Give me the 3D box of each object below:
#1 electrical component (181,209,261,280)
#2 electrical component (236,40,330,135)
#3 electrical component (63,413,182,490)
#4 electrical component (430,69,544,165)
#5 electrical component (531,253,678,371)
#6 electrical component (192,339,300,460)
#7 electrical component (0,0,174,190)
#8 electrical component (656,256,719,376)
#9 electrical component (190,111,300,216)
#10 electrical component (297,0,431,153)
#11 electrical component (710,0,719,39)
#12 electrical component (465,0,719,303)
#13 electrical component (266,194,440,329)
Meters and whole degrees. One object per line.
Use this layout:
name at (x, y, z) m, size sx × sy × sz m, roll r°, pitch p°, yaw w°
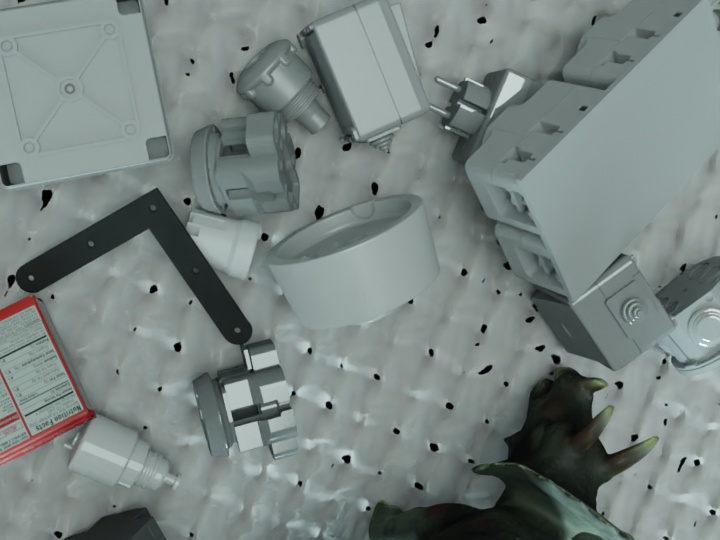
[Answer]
electrical component at (-0.093, -0.018, 0.710) m, size 0.046 × 0.040 × 0.040 m, roll 16°, pitch 93°, yaw -7°
electrical component at (-0.047, -0.116, 0.706) m, size 0.062 × 0.048 × 0.048 m, roll 44°, pitch 87°, yaw -19°
electrical component at (-0.156, 0.125, 0.712) m, size 0.078 × 0.040 × 0.040 m, roll 26°, pitch 91°, yaw -13°
electrical component at (0.081, -0.106, 0.729) m, size 0.077 × 0.047 × 0.065 m, roll 23°, pitch 91°, yaw -12°
electrical component at (0.165, 0.027, 0.735) m, size 0.061 × 0.096 × 0.061 m, roll -36°, pitch 101°, yaw -2°
electrical component at (-0.078, 0.091, 0.715) m, size 0.057 × 0.058 × 0.078 m, roll -14°, pitch 99°, yaw -12°
electrical component at (-0.180, -0.112, 0.673) m, size 0.109 × 0.056 × 0.108 m, roll -12°, pitch 98°, yaw -10°
electrical component at (0.245, 0.033, 0.760) m, size 0.080 × 0.080 × 0.051 m, roll -42°, pitch 97°, yaw -4°
electrical component at (-0.075, -0.067, 0.693) m, size 0.057 × 0.078 × 0.058 m, roll -5°, pitch 57°, yaw 8°
electrical component at (0.008, -0.125, 0.705) m, size 0.061 × 0.062 × 0.096 m, roll -24°, pitch 100°, yaw -8°
electrical component at (0.268, -0.206, 0.747) m, size 0.079 × 0.063 × 0.121 m, roll 35°, pitch 89°, yaw -13°
electrical component at (0.161, -0.085, 0.707) m, size 0.186 × 0.060 × 0.105 m, roll -44°, pitch 128°, yaw -18°
electrical component at (0.000, 0.000, 0.697) m, size 0.108 × 0.108 × 0.060 m, roll -24°, pitch 106°, yaw -8°
